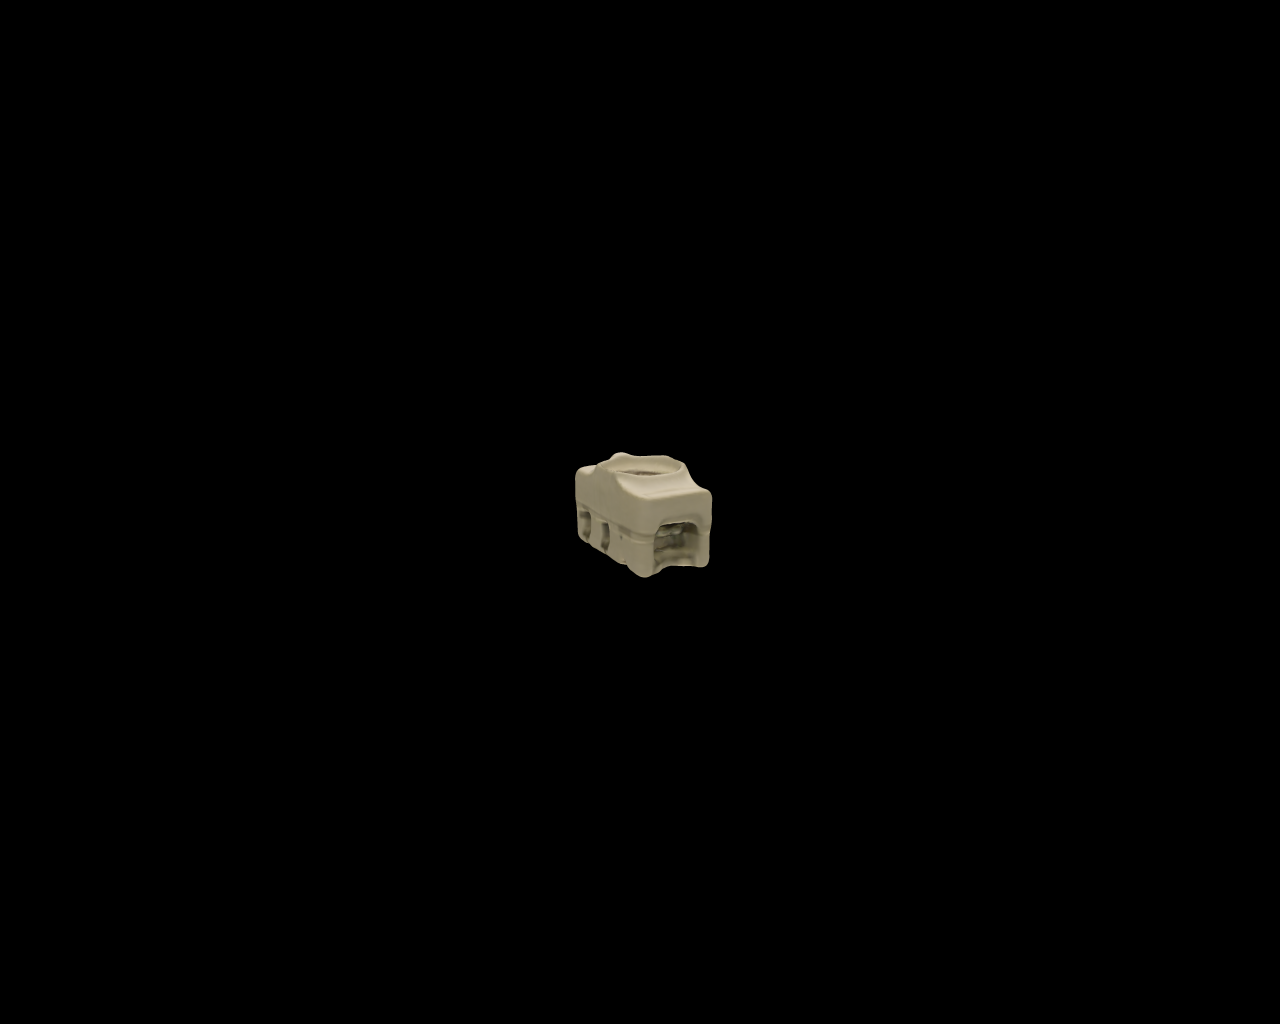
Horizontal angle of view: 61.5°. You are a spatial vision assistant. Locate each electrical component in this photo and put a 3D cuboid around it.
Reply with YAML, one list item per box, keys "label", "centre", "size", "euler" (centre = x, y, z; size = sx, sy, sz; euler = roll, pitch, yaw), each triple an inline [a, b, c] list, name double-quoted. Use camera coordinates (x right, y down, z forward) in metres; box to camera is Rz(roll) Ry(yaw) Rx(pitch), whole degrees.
- label: "electrical component"
  centre: [0.001, -0.003, 0.650]
  size: [0.050, 0.055, 0.089]
  euler: [-8, 18, -26]
